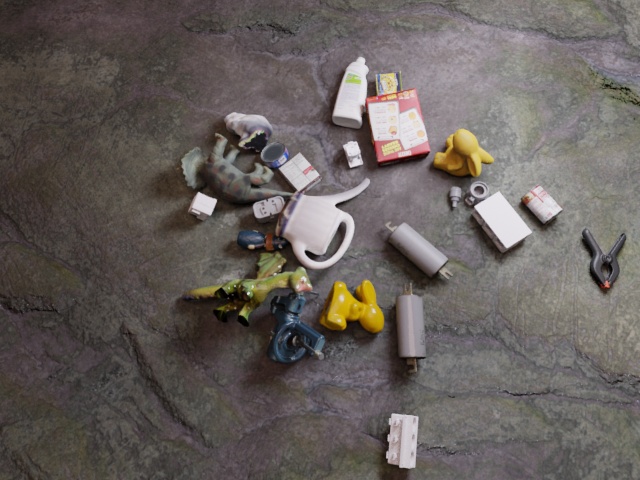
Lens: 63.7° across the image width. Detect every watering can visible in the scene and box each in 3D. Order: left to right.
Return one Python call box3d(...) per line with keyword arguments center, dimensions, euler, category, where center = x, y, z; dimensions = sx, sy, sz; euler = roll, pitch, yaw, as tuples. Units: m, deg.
box3d(center=(0.005, -0.078, 1.541), dimensions=(0.224, 0.102, 0.354), euler=(24, 64, 2), category="watering can")

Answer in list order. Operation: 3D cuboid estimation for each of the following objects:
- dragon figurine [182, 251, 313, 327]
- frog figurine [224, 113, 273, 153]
box3d(center=(-0.199, 0.117, 1.478), dimensions=(0.411, 0.120, 0.247), euler=(6, 36, 38), category="dragon figurine")
box3d(center=(-0.233, -0.372, 1.667), dimensions=(0.138, 0.120, 0.162), euler=(-12, 57, -33), category="frog figurine")
